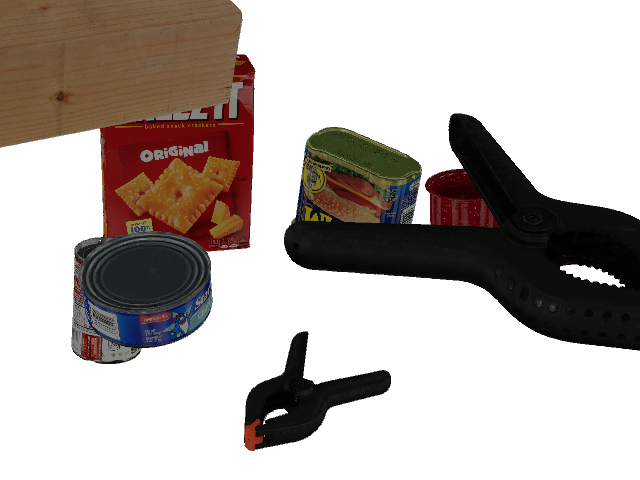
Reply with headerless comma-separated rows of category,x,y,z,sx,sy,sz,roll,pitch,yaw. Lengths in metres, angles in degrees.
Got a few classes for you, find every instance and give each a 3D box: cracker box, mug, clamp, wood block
cracker box,-0.158,-0.091,1.170,0.164,0.214,0.072,-3,25,-15
mug,0.176,-0.033,1.246,0.093,0.081,0.117,18,33,37
clamp,-0.025,0.150,1.078,0.171,0.039,0.120,-24,35,-39
wood block,-0.176,-0.150,0.849,0.205,0.091,0.090,-16,47,-33
clamp,0.097,0.006,0.548,0.164,0.036,0.210,-30,46,-33

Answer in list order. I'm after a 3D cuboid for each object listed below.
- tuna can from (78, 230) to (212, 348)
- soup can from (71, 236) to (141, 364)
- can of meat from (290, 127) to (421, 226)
tuna can,-0.114,0.032,0.703,0.086,0.034,0.086,0,36,0
soup can,-0.198,0.056,1.000,0.068,0.102,0.068,6,21,-3
can of meat,0.030,-0.036,0.877,0.102,0.084,0.057,26,35,27
